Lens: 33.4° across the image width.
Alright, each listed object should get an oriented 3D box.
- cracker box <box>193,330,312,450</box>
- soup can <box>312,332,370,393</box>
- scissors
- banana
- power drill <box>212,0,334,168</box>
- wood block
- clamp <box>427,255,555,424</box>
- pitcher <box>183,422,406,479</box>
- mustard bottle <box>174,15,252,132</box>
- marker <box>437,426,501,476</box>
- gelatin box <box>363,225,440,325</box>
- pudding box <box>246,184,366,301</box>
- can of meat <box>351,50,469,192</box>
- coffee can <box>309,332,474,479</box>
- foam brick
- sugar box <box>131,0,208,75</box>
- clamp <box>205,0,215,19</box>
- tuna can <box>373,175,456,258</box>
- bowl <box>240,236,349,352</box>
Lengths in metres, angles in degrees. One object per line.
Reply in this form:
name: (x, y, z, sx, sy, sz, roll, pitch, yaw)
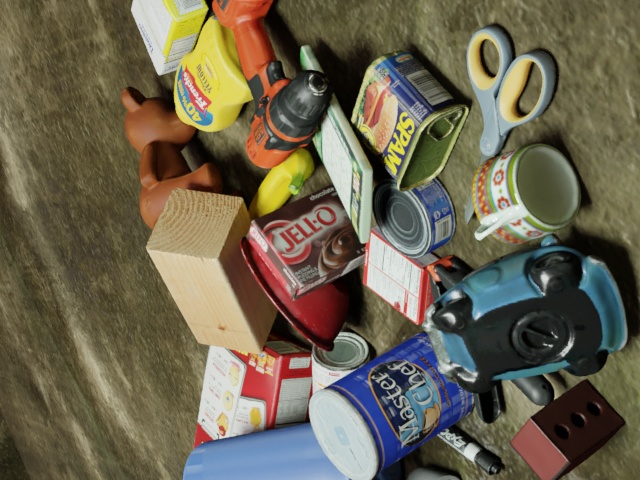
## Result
cracker box: (-0.085, 0.225, 1.384, 0.164, 0.071, 0.214, 20, 105, 51)
soup can: (0.024, 0.165, 1.245, 0.069, 0.068, 0.102, 36, 139, 39)
scissors: (0.139, -0.102, 0.917, 0.096, 0.016, 0.202, 56, 149, 17)
banana: (-0.043, -0.062, 1.180, 0.037, 0.069, 0.198, 39, 161, -4)
power drill: (-0.048, -0.180, 1.052, 0.185, 0.057, 0.188, 141, 118, -64)
wood block: (-0.120, 0.040, 1.262, 0.091, 0.090, 0.206, 8, 147, 19)
clamp: (0.158, 0.094, 1.012, 0.120, 0.039, 0.171, -24, 92, 58)
pitcher: (-0.031, 0.284, 1.220, 0.243, 0.149, 0.145, -13, 133, 30)
mustard bottle: (-0.123, -0.178, 1.222, 0.096, 0.058, 0.192, 63, 150, 4)
marker: (0.146, 0.213, 1.140, 0.121, 0.020, 0.020, 33, 138, 42)
gelatin box: (0.084, 0.033, 1.089, 0.089, 0.030, 0.073, 37, 139, 38)
pudding box: (-0.007, 0.001, 1.123, 0.090, 0.113, 0.039, 53, 145, 17)
can of meat: (0.078, -0.109, 0.967, 0.084, 0.057, 0.102, 52, 148, 24)
coffee can: (0.074, 0.170, 1.098, 0.103, 0.140, 0.103, 37, 140, 38)
foam brick: (0.218, 0.170, 0.940, 0.053, 0.078, 0.051, 49, 145, 22)
sugar box: (-0.173, -0.262, 1.213, 0.093, 0.048, 0.176, 67, 165, 4)
clamp: (-0.108, -0.321, 1.110, 0.165, 0.036, 0.210, 54, 151, 16)
tuna can: (0.089, -0.027, 1.032, 0.086, 0.033, 0.086, 36, 140, 37)
bowl: (-0.017, 0.044, 1.183, 0.162, 0.055, 0.162, 50, -171, -11)
